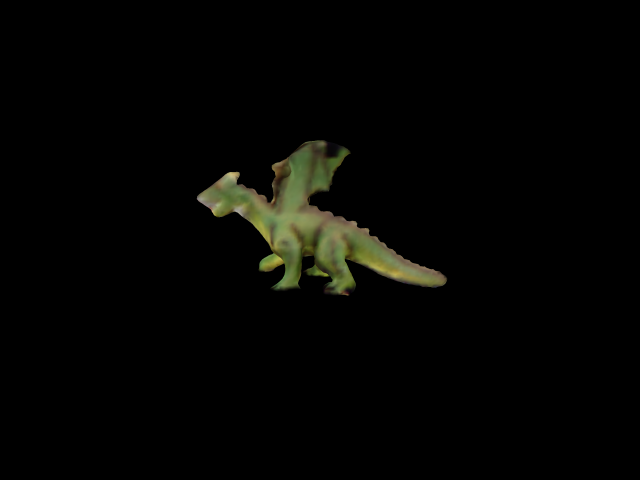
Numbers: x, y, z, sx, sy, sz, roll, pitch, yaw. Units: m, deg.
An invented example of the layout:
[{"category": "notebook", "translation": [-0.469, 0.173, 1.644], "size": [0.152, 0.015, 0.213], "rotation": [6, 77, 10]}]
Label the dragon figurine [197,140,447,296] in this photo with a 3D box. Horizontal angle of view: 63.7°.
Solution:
[{"category": "dragon figurine", "translation": [0.003, -0.043, 0.850], "size": [0.410, 0.241, 0.123], "rotation": [1, 8, 5]}]
